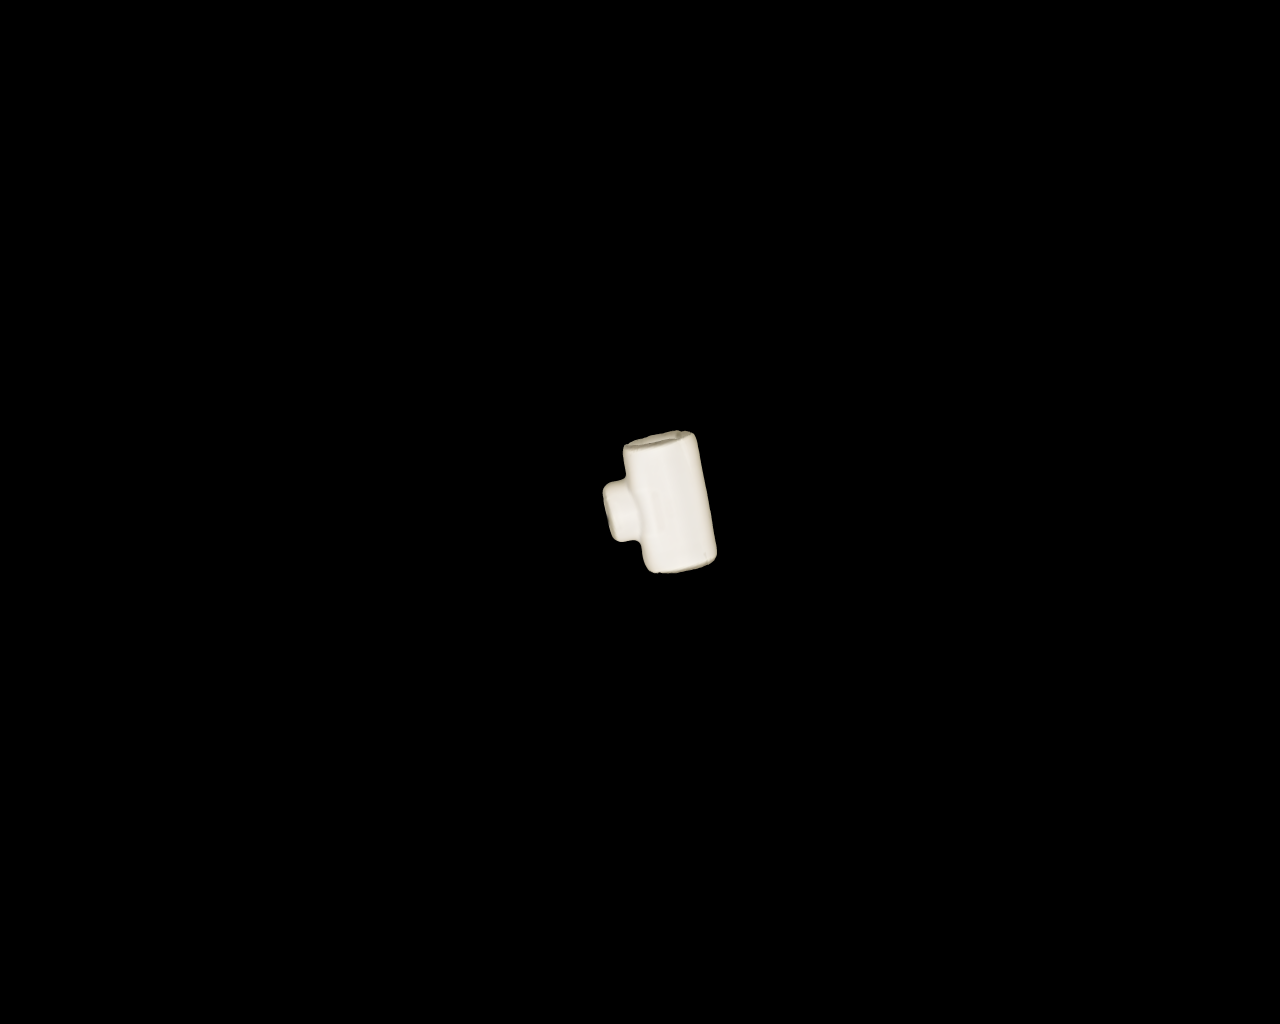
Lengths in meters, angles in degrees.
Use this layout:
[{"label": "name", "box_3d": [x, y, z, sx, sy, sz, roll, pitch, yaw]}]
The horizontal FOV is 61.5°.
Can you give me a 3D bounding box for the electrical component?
[{"label": "electrical component", "box_3d": [0.001, -0.003, 0.650, 0.079, 0.077, 0.043, -11, 11, 2]}]
